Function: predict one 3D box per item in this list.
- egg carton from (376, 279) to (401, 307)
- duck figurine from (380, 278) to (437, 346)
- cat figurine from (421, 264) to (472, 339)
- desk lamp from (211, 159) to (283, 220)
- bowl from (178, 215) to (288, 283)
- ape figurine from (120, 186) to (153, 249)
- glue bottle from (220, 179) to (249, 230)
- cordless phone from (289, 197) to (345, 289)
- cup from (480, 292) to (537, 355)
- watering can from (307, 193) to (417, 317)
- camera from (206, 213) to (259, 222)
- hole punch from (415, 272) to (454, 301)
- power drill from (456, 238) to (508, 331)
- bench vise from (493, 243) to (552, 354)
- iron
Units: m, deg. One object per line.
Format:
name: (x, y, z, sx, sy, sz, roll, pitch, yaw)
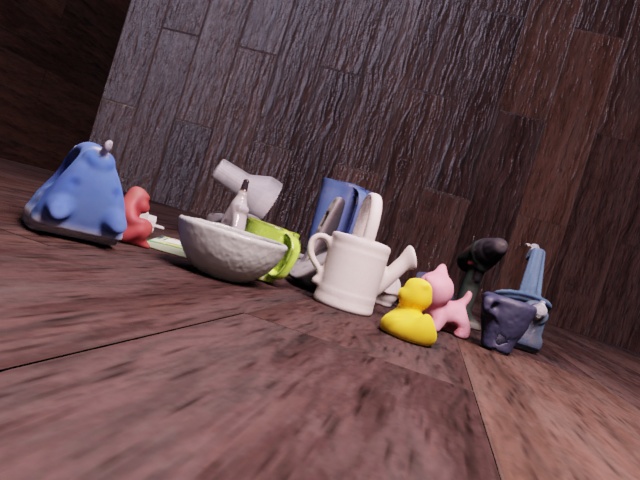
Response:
egg carton: (0.091, 0.088, 1.193, 0.150, 0.069, 0.107, 17, 1, -13)
duck figurine: (0.132, 0.097, 0.805, 0.078, 0.086, 0.104, 17, 1, -16)
cat figurine: (0.219, 0.104, 1.018, 0.128, 0.118, 0.067, 17, 1, -26)
desk lamp: (-0.219, -0.086, 1.465, 0.204, 0.213, 0.117, 17, 1, -17)
bowl: (-0.136, 0.020, 0.845, 0.167, 0.075, 0.167, 17, 1, 0)
ape figurine: (-0.301, -0.041, 0.923, 0.076, 0.092, 0.077, 17, 1, -26)
glue bottle: (-0.186, -0.052, 1.268, 0.037, 0.173, 0.077, 16, 1, -39)
cordless phone: (0.010, 0.004, 1.087, 0.094, 0.185, 0.147, 17, 1, -14)
cup: (0.302, 0.142, 0.965, 0.118, 0.095, 0.091, 16, 1, -43)
watering can: (0.070, 0.020, 0.936, 0.173, 0.194, 0.100, 17, 1, -29)
camera: (-0.185, -0.015, 1.347, 0.144, 0.101, 0.136, 16, 1, -37)
hole punch: (0.288, 0.133, 1.450, 0.108, 0.091, 0.101, 17, 1, 5)
power drill: (0.356, 0.095, 1.314, 0.075, 0.208, 0.229, 17, 1, -2)
bench vise: (0.442, 0.117, 1.183, 0.122, 0.220, 0.207, 17, 1, -13)
iron: (-0.351, -0.081, 0.825, 0.119, 0.141, 0.257, 16, 1, -37)
